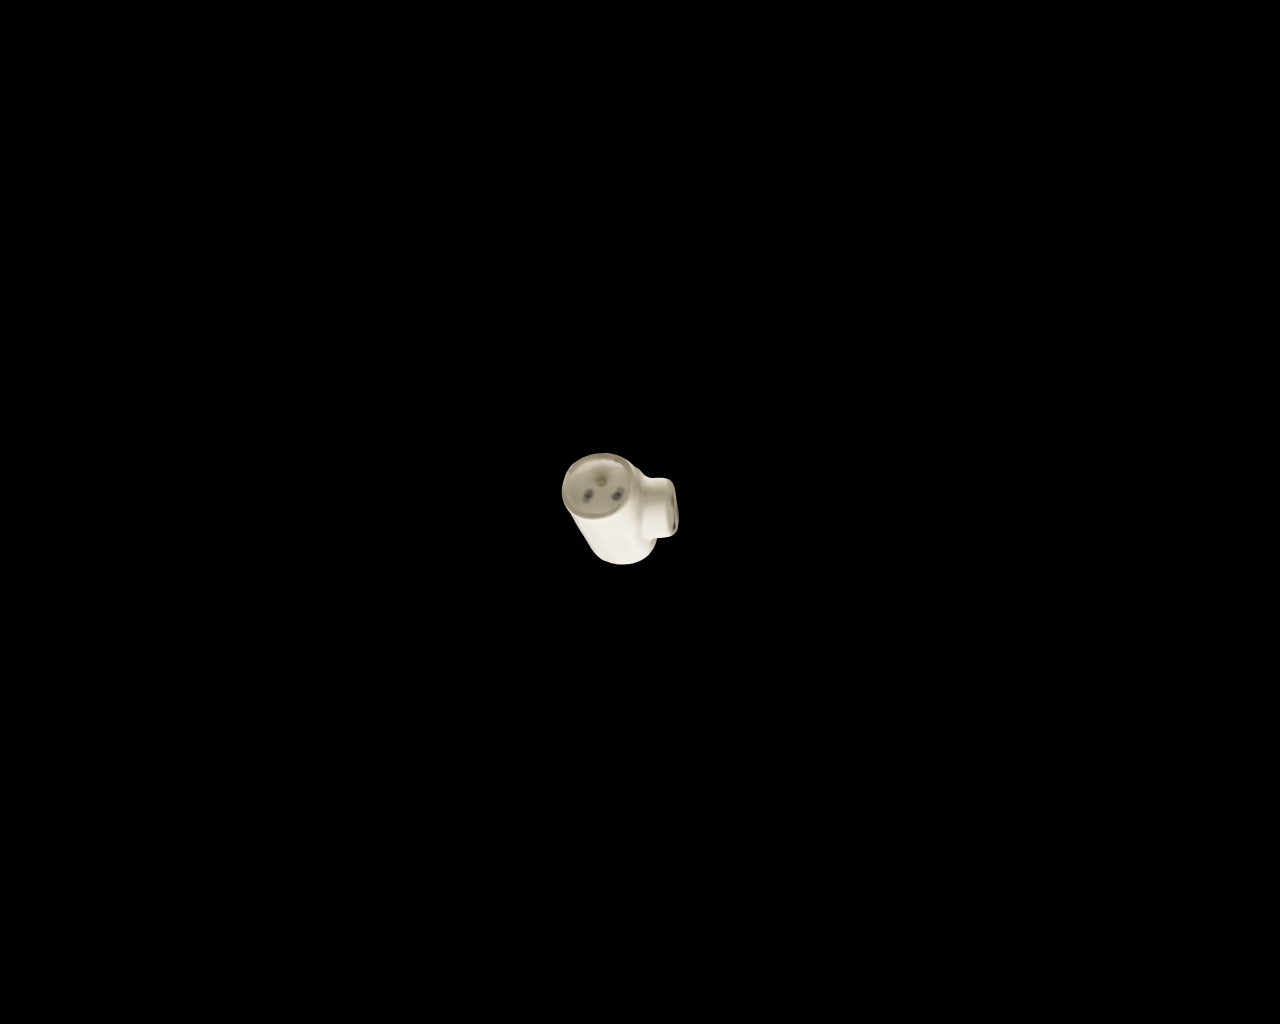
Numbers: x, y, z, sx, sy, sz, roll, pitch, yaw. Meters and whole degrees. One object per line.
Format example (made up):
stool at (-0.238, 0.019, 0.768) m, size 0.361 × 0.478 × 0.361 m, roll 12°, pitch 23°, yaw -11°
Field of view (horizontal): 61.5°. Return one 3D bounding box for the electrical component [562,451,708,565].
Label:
electrical component at (0.001, -0.003, 0.650) m, size 0.079 × 0.043 × 0.077 m, roll -5°, pitch -24°, yaw 10°
